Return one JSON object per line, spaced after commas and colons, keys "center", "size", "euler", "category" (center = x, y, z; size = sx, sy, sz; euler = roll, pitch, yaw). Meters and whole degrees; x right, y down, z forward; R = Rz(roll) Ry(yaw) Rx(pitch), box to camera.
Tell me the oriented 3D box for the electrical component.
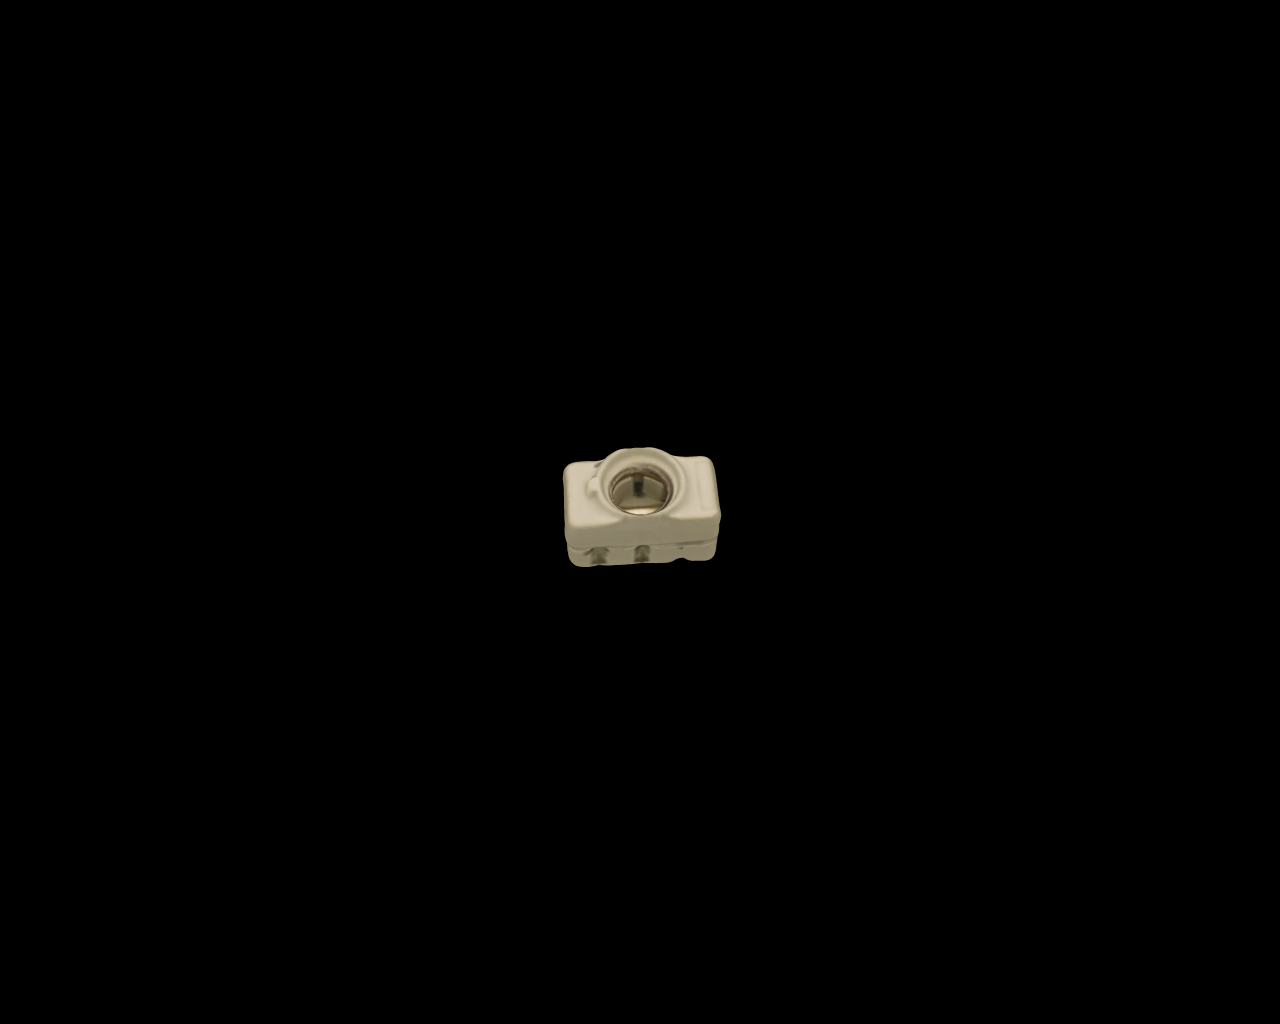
{"center": [0.001, -0.003, 0.650], "size": [0.089, 0.050, 0.055], "euler": [-3, -34, -2], "category": "electrical component"}
